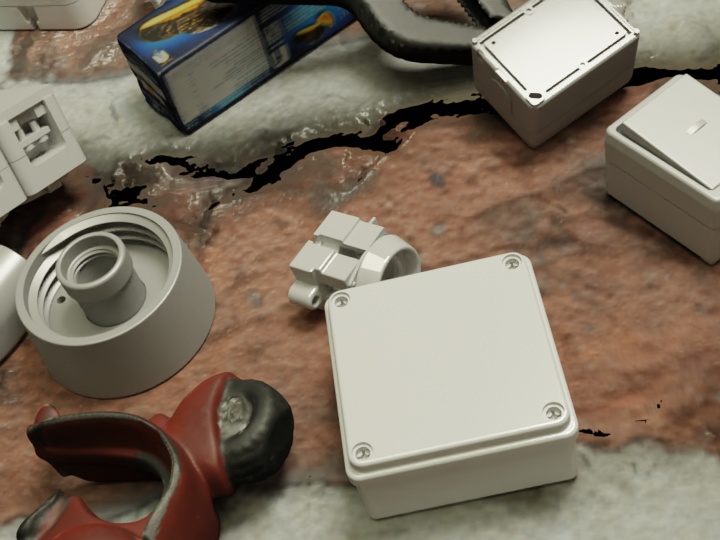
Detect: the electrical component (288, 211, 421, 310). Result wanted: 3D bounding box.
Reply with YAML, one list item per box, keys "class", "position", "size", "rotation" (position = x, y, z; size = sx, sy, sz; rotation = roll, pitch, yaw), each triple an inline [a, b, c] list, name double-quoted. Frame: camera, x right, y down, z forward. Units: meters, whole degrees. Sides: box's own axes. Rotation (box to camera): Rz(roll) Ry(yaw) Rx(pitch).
- class: "electrical component"
  position: [0.000, 0.000, 0.601]
  size: [0.055, 0.048, 0.066]
  rotation: [17, 58, 34]

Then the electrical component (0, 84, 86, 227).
- class: "electrical component"
  position: [-0.257, -0.051, 0.667]
  size: [0.089, 0.061, 0.150]
  rotation: [3, 36, 42]

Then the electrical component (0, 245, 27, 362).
- class: "electrical component"
  position: [-0.242, 0.021, 0.645]
  size: [0.079, 0.043, 0.077]
  rotation: [19, 59, 26]

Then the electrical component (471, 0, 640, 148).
- class: "electrical component"
  position: [0.123, -0.129, 0.657]
  size: [0.096, 0.061, 0.061]
  rotation: [-35, 67, -7]

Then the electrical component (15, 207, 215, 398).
- class: "electrical component"
  position: [-0.144, 0.012, 0.617]
  size: [0.108, 0.060, 0.108]
  rotation: [-7, 51, 9]

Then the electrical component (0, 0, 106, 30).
- class: "electrical component"
  position: [-0.252, -0.226, 0.832]
  size: [0.095, 0.059, 0.053]
  rotation: [4, 54, 17]

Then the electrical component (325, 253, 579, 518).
- class: "electrical component"
  position: [0.044, 0.056, 0.537]
  size: [0.109, 0.056, 0.108]
  rotation: [-13, 51, 4]

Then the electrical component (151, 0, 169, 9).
- class: "electrical component"
  position: [-0.123, -0.221, 0.798]
  size: [0.078, 0.058, 0.057]
  rotation: [-30, 54, -10]

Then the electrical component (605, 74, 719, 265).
- class: "electrical component"
  position: [0.188, -0.055, 0.586]
  size: [0.062, 0.061, 0.096]
  rotation: [-37, 53, -15]
